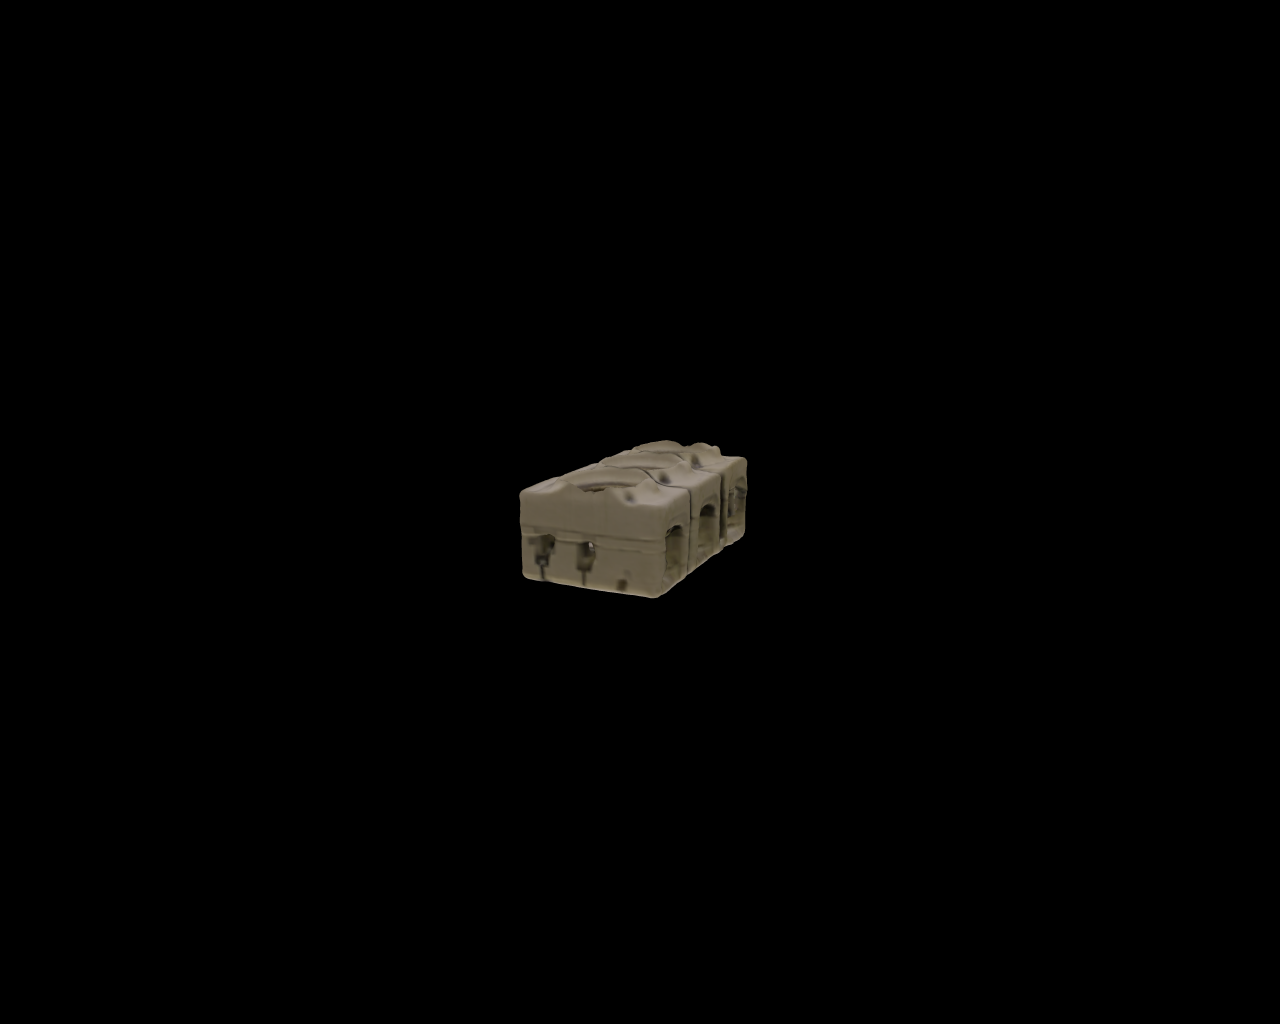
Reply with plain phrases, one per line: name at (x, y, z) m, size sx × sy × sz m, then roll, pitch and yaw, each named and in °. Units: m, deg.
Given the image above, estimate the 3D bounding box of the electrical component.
electrical component at (0.001, -0.003, 0.650) m, size 0.089 × 0.061 × 0.150 m, roll 6°, pitch 15°, yaw 23°
